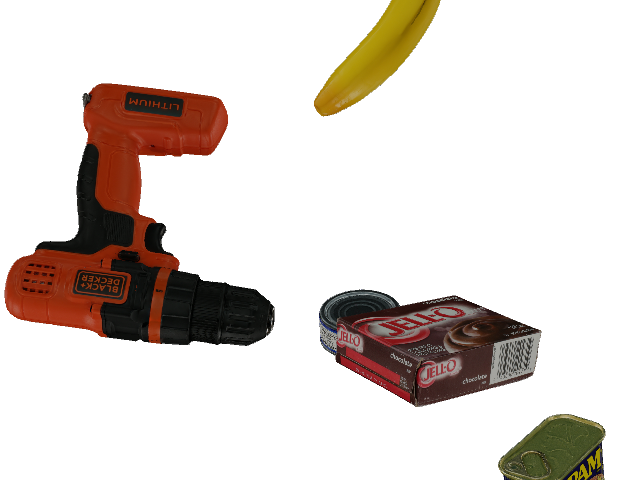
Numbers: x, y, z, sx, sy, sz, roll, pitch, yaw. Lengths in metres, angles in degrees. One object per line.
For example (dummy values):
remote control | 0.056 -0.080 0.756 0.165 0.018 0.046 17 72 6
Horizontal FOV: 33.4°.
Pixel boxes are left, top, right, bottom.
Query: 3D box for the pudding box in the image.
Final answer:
pudding box | 0.080 0.073 0.736 0.113 0.039 0.090 -6 18 -35

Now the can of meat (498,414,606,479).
can of meat | 0.201 0.211 0.908 0.058 0.084 0.101 12 30 43

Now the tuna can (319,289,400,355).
tuna can | 0.041 0.085 1.093 0.086 0.034 0.086 -3 27 2

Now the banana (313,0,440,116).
banana | 0.057 -0.173 0.860 0.070 0.197 0.037 -13 -50 42

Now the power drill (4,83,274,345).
power drill | -0.116 -0.017 0.761 0.184 0.187 0.057 8 -28 -2
